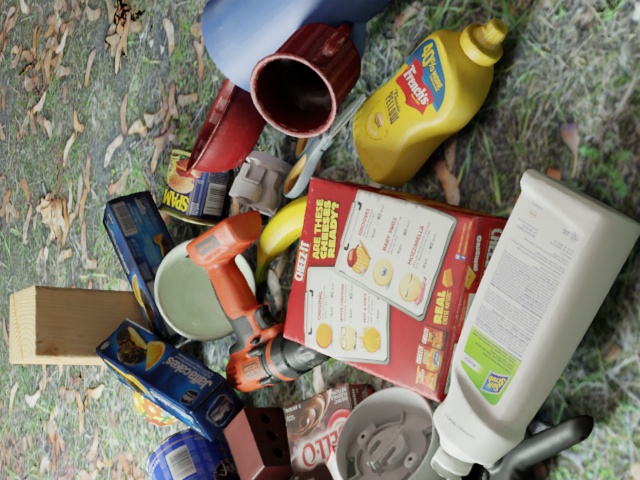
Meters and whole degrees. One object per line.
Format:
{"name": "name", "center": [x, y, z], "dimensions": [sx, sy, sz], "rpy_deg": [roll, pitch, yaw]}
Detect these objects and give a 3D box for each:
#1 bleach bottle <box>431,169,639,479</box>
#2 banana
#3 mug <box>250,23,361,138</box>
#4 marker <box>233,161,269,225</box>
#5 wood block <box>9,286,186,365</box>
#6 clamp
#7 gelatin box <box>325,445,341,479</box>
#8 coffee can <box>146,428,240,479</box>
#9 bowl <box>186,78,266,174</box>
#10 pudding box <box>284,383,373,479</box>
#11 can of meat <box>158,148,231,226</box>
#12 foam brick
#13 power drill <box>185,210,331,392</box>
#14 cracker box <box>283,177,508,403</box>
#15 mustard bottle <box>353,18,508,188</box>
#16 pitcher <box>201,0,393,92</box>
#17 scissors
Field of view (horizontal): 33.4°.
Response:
{"name": "bleach bottle", "center": [0.153, 0.076, 0.852], "dimensions": [0.103, 0.068, 0.251], "rpy_deg": [39, 107, 49]}
{"name": "banana", "center": [-0.014, -0.015, 1.162], "dimensions": [0.198, 0.037, 0.069], "rpy_deg": [-31, 68, 48]}
{"name": "mug", "center": [-0.005, -0.167, 1.040], "dimensions": [0.117, 0.093, 0.081], "rpy_deg": [-51, 3, 46]}
{"name": "marker", "center": [-0.087, -0.065, 1.285], "dimensions": [0.020, 0.020, 0.121], "rpy_deg": [-53, 46, 36]}
{"name": "wood block", "center": [-0.285, 0.114, 1.376], "dimensions": [0.090, 0.205, 0.091], "rpy_deg": [-16, 73, 53]}
{"name": "clamp", "center": [0.151, 0.169, 0.902], "dimensions": [0.172, 0.039, 0.120], "rpy_deg": [-57, 34, 27]}
{"name": "gelatin box", "center": [0.056, 0.226, 0.992], "dimensions": [0.089, 0.073, 0.030], "rpy_deg": [57, 143, 41]}
{"name": "coffee can", "center": [-0.130, 0.300, 1.221], "dimensions": [0.103, 0.102, 0.140], "rpy_deg": [-60, 42, 30]}
{"name": "bowl", "center": [-0.098, -0.139, 1.249], "dimensions": [0.162, 0.055, 0.162], "rpy_deg": [-58, 14, 24]}
{"name": "pudding box", "center": [0.013, 0.202, 1.088], "dimensions": [0.114, 0.039, 0.090], "rpy_deg": [-31, 60, 48]}
{"name": "can of meat", "center": [-0.157, -0.068, 1.352], "dimensions": [0.102, 0.057, 0.084], "rpy_deg": [21, 100, 54]}
{"name": "foam brick", "center": [-0.064, 0.230, 1.182], "dimensions": [0.051, 0.052, 0.078], "rpy_deg": [-54, 46, 35]}
{"name": "power drill", "center": [-0.068, 0.067, 1.166], "dimensions": [0.185, 0.057, 0.188], "rpy_deg": [-28, 81, 49]}
{"name": "cracker box", "center": [0.070, 0.039, 0.986], "dimensions": [0.214, 0.071, 0.164], "rpy_deg": [17, 99, 47]}
{"name": "mustard bottle", "center": [0.106, -0.137, 0.989], "dimensions": [0.192, 0.058, 0.096], "rpy_deg": [-44, 44, 42]}
{"name": "pitcher", "center": [-0.003, -0.248, 1.110], "dimensions": [0.243, 0.149, 0.145], "rpy_deg": [-28, 32, 46]}
{"name": "scissors", "center": [0.007, -0.119, 1.122], "dimensions": [0.202, 0.016, 0.096], "rpy_deg": [127, 156, -47]}
